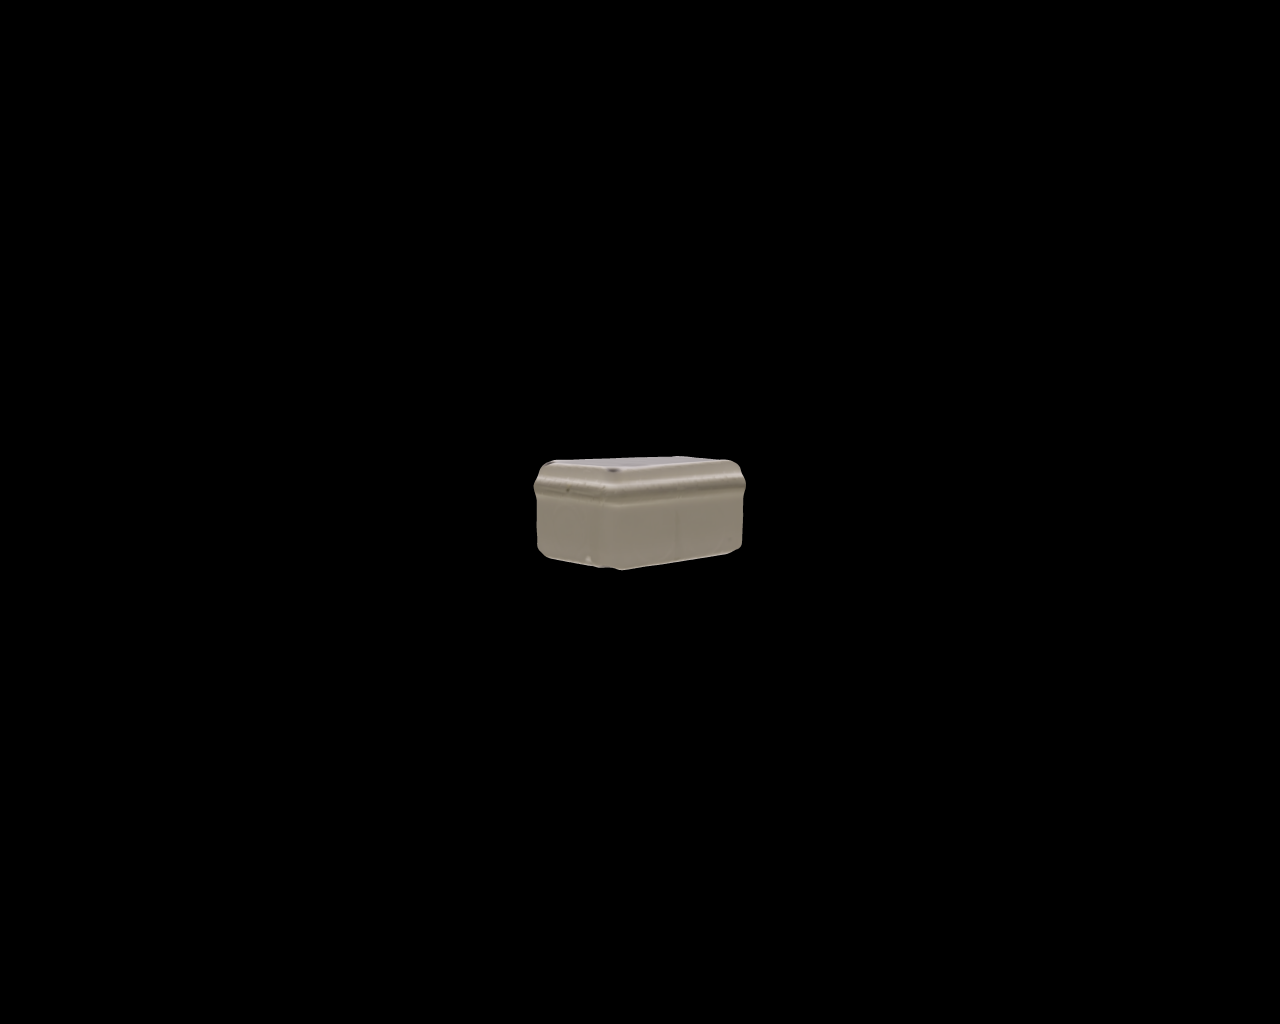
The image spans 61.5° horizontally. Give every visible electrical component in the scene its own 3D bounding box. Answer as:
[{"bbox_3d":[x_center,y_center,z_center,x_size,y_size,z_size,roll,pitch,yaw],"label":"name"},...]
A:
[{"bbox_3d":[0.001,-0.003,0.650,0.113,0.057,0.078,-5,8,-40],"label":"electrical component"}]
